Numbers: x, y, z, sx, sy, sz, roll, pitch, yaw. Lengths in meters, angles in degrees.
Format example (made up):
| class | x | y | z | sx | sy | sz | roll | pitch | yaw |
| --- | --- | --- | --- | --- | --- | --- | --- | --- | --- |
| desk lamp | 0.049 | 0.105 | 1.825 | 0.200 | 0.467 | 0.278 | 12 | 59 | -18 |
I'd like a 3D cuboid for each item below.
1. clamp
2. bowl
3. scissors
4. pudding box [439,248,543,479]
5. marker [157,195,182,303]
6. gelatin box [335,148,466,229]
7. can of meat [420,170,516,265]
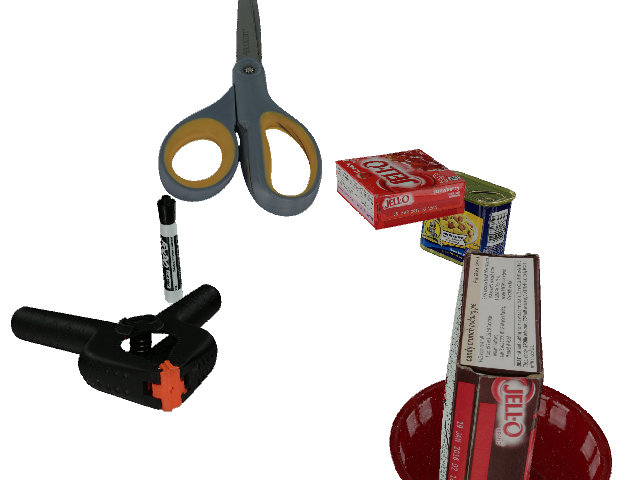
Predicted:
| class | x | y | z | sx | sy | sz | roll | pitch | yaw |
| --- | --- | --- | --- | --- | --- | --- | --- | --- | --- |
| clamp | -0.121 | 0.071 | 0.769 | 0.164 | 0.036 | 0.210 | -10 | 15 | -26 |
| bowl | 0.132 | 0.171 | 0.797 | 0.162 | 0.055 | 0.162 | -1 | 34 | 0 |
| scissors | -0.058 | -0.087 | 0.613 | 0.096 | 0.202 | 0.016 | -11 | -40 | -16 |
| pudding box | 0.075 | 0.067 | 0.471 | 0.039 | 0.090 | 0.113 | 6 | 26 | 6 |
| marker | -0.155 | 0.009 | 1.102 | 0.020 | 0.121 | 0.020 | 0 | 29 | 0 |
| gelatin box | 0.060 | -0.042 | 0.818 | 0.073 | 0.030 | 0.089 | -10 | 24 | -16 |
| can of meat | 0.160 | -0.022 | 1.181 | 0.057 | 0.084 | 0.102 | -17 | 30 | -42 |
